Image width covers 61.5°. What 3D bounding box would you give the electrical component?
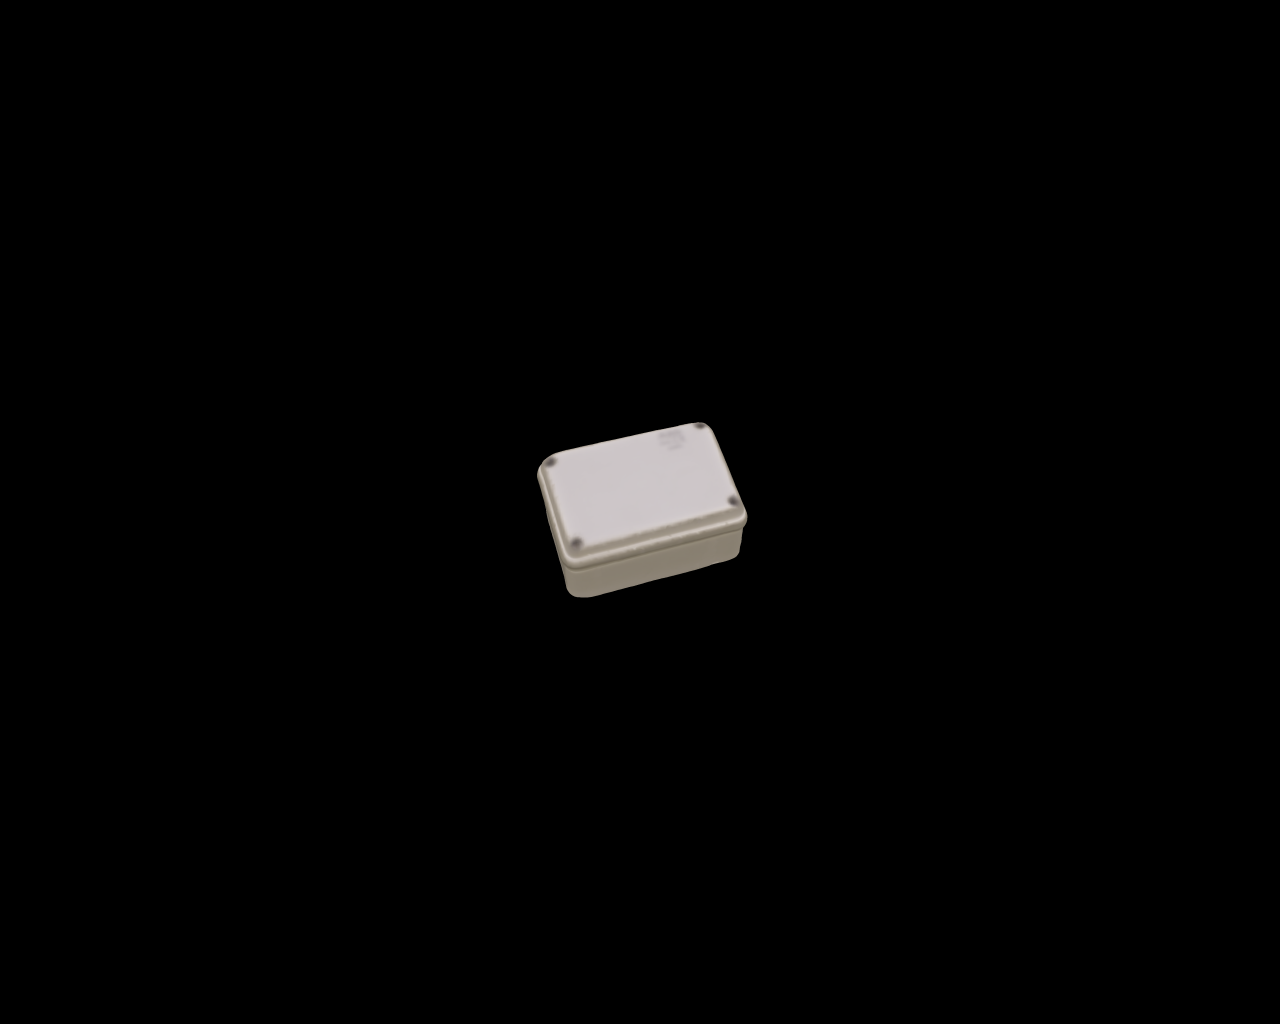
[{"bbox_3d":[0.001,-0.003,0.650,0.113,0.078,0.057,-14,-32,-9],"label":"electrical component"}]
